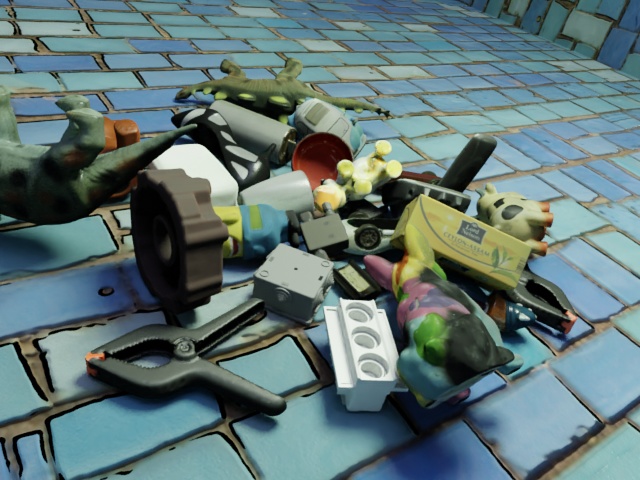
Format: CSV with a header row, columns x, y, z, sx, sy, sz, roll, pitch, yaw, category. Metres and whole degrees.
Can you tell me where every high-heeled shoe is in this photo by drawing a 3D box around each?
x,y,z,sx,sy,sz,roll,pitch,yaw,category
-0.191,-0.152,0.952,0.249,0.086,0.145,17,49,18,high-heeled shoe

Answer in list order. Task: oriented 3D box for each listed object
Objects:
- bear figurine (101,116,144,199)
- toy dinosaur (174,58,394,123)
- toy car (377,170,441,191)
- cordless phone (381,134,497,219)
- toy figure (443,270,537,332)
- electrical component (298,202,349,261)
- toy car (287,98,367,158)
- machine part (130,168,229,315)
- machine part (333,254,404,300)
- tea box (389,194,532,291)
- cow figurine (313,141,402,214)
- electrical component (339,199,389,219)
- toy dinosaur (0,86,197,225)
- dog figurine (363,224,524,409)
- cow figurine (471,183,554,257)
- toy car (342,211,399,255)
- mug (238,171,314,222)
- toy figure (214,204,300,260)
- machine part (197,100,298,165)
x,y,z,sx,sy,sz,roll,pitch,yaw,category
-0.349,-0.158,0.850,0.120,0.131,0.196,-22,52,-17,bear figurine
-0.079,-0.307,1.176,0.472,0.104,0.199,-2,45,-6,toy dinosaur
0.144,-0.113,1.016,0.202,0.053,0.089,8,21,-6,toy car
0.203,-0.105,0.899,0.146,0.184,0.089,13,38,-23,cordless phone
0.225,0.090,0.759,0.155,0.057,0.064,25,42,8,toy figure
0.000,-0.002,0.798,0.078,0.045,0.102,-21,57,-12,electrical component
0.008,-0.220,1.033,0.162,0.103,0.109,43,85,14,toy car
-0.175,-0.002,0.651,0.056,0.179,0.180,-13,43,-38,machine part
0.084,0.051,0.783,0.139,0.039,0.084,-16,37,-33,machine part
0.194,0.007,0.760,0.170,0.068,0.098,26,-7,1,tea box
0.049,-0.092,0.890,0.167,0.098,0.068,-31,87,-20,cow figurine
0.075,-0.051,0.933,0.094,0.021,0.063,-22,47,-39,electrical component
-0.357,-0.084,0.673,0.405,0.192,0.131,11,27,8,toy dinosaur
0.123,0.079,0.634,0.191,0.108,0.219,22,32,-55,dog figurine
0.322,-0.039,0.916,0.127,0.085,0.195,12,20,14,cow figurine
0.121,-0.009,0.851,0.202,0.056,0.074,1,22,-13,toy car
-0.076,-0.062,0.848,0.107,0.080,0.110,-12,10,-19,mug
-0.122,-0.012,0.765,0.180,0.082,0.089,-7,21,-16,toy figure
-0.133,-0.207,1.034,0.243,0.079,0.079,23,36,13,machine part
